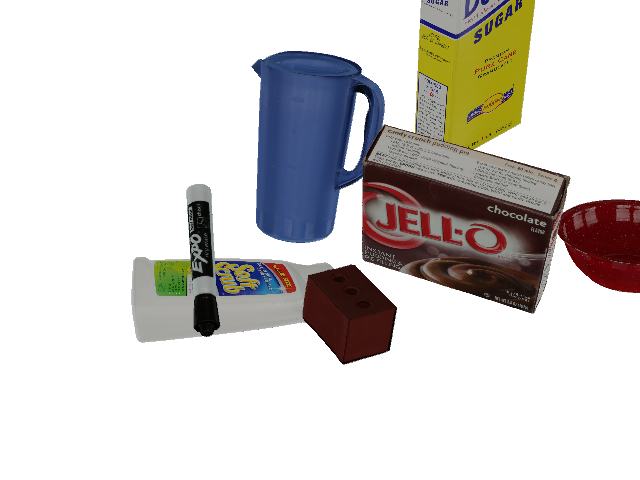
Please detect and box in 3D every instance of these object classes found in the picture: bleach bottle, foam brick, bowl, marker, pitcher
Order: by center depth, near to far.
[{"bbox_3d":[-0.085,0.014,0.771,0.020,0.121,0.020,-5,-31,-3],"label":"marker"},{"bbox_3d":[0.026,0.066,0.972,0.052,0.051,0.078,-13,36,-28],"label":"foam brick"},{"bbox_3d":[0.336,0.011,1.157,0.162,0.055,0.162,-2,26,1],"label":"bowl"},{"bbox_3d":[-0.080,0.056,1.186,0.250,0.068,0.102,-5,35,-5],"label":"bleach bottle"},{"bbox_3d":[-0.014,-0.122,1.421,0.144,0.243,0.149,-4,24,-22],"label":"pitcher"}]

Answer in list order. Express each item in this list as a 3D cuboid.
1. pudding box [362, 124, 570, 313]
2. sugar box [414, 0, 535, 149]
[{"bbox_3d":[0.080,-0.012,0.617,0.113,0.039,0.090,16,-35,14],"label":"pudding box"},{"bbox_3d":[0.121,-0.155,0.824,0.093,0.176,0.048,-30,50,-30],"label":"sugar box"}]
